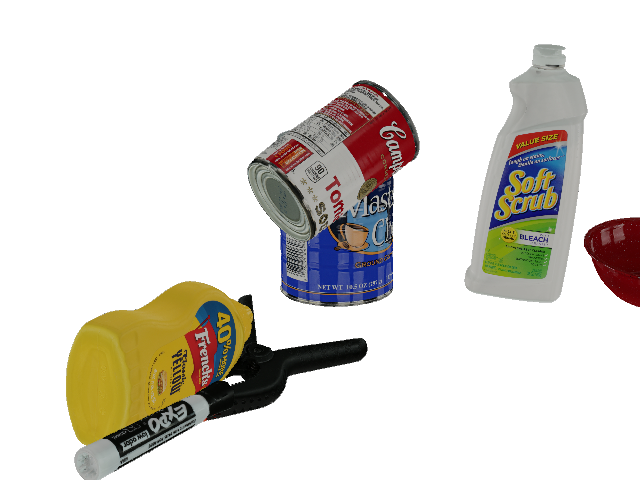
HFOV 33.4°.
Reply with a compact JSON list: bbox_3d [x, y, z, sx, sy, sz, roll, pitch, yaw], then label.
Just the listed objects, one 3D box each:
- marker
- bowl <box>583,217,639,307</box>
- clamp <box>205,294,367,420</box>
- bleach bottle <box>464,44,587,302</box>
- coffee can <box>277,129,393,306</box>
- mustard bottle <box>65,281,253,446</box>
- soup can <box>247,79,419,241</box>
[{"bbox_3d":[-0.088,0.104,0.600,0.020,0.020,0.120,0,12,34],"label":"marker"},{"bbox_3d":[0.366,0.031,1.160,0.162,0.055,0.162,0,26,0],"label":"bowl"},{"bbox_3d":[-0.056,0.129,1.116,0.165,0.036,0.209,15,29,19],"label":"clamp"},{"bbox_3d":[0.205,-0.068,1.059,0.103,0.251,0.068,8,20,15],"label":"bleach bottle"},{"bbox_3d":[0.014,-0.024,0.945,0.103,0.140,0.103,-1,16,0],"label":"coffee can"},{"bbox_3d":[-0.109,0.083,0.808,0.058,0.096,0.191,12,19,26],"label":"mustard bottle"},{"bbox_3d":[0.009,-0.055,0.733,0.102,0.068,0.069,-38,16,-21],"label":"soup can"}]
